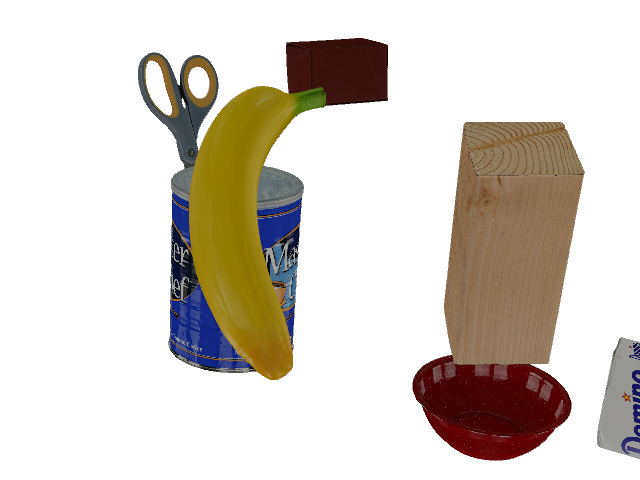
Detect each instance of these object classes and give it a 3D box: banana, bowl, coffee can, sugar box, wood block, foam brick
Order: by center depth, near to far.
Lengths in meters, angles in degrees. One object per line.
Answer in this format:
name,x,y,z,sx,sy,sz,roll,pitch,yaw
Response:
banana,-0.039,-0.018,0.588,0.069,0.197,0.037,6,-32,2
coffee can,-0.068,0.019,0.847,0.103,0.140,0.103,3,20,-1
sugar box,0.323,0.149,0.879,0.176,0.093,0.048,12,24,20
foam brick,0.015,-0.149,0.946,0.078,0.051,0.053,-8,20,-23
wood block,0.167,0.005,0.953,0.091,0.206,0.090,0,35,-1
bowl,0.173,0.178,1.099,0.162,0.055,0.162,3,23,-1

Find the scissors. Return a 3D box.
scissors,-0.124,-0.104,1.103,0.096,0.202,0.016,-32,14,-32
